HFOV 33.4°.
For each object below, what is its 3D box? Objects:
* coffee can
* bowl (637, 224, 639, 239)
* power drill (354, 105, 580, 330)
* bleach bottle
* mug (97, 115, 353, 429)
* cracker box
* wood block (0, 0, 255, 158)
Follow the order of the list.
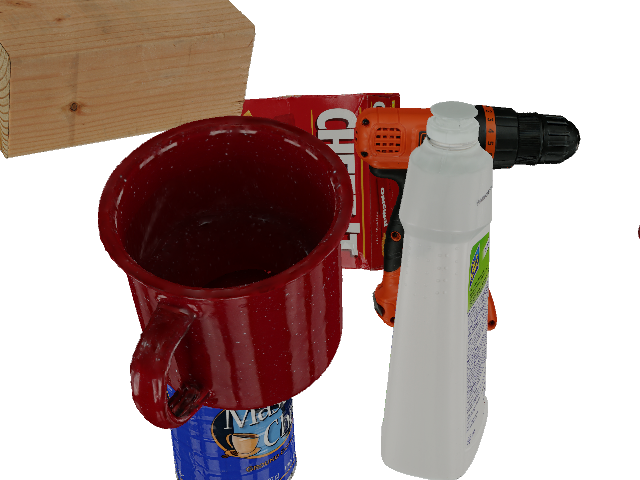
[{"bbox_3d":[-0.073,0.127,0.859,0.103,0.140,0.103,-2,30,1],"label":"coffee can"},{"bbox_3d":[0.422,0.020,1.146,0.162,0.055,0.162,-1,25,0],"label":"bowl"},{"bbox_3d":[0.117,-0.020,0.891,0.184,0.188,0.057,2,16,-1],"label":"power drill"},{"bbox_3d":[0.080,0.029,0.691,0.068,0.251,0.102,9,30,15],"label":"bleach bottle"},{"bbox_3d":[-0.037,0.021,0.407,0.093,0.117,0.081,14,-40,15],"label":"mug"},{"bbox_3d":[-0.029,-0.057,1.035,0.214,0.164,0.072,2,8,33],"label":"cracker box"},{"bbox_3d":[-0.166,-0.141,0.854,0.205,0.091,0.090,-14,45,-33],"label":"wood block"}]
